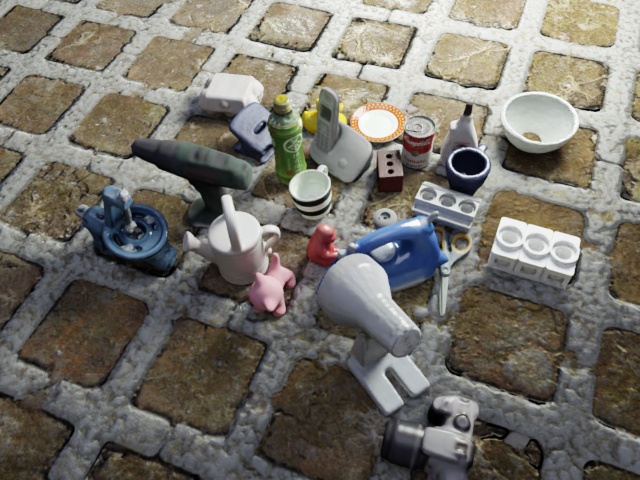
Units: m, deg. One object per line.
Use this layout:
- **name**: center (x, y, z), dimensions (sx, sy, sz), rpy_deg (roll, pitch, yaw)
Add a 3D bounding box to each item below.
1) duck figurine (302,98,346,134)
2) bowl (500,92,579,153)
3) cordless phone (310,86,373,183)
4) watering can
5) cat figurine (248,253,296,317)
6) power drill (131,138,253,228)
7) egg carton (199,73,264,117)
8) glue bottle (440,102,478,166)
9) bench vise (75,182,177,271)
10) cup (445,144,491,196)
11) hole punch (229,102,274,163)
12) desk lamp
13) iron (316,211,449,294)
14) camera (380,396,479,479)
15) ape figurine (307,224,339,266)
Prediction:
- **duck figurine**: center (0.009, -0.296, 1.328), dimensions (0.104, 0.086, 0.077), rpy_deg (2, 56, 5)
- **bowl**: center (0.479, -0.249, 1.274), dimensions (0.167, 0.075, 0.167), rpy_deg (-2, 56, 2)
- **cordless phone**: center (0.045, -0.224, 1.217), dimensions (0.147, 0.185, 0.094), rpy_deg (37, 65, 25)
- **watering can**: center (-0.165, -0.002, 1.071), dimensions (0.173, 0.194, 0.100), rpy_deg (-30, 59, -16)
- **cat figurine**: center (-0.093, 0.084, 1.054), dimensions (0.067, 0.118, 0.128), rpy_deg (9, 57, 10)
- **power drill**: center (-0.242, -0.112, 1.143), dimensions (0.229, 0.208, 0.075), rpy_deg (7, 56, 8)
- **egg carton**: center (-0.215, -0.348, 1.387), dimensions (0.150, 0.069, 0.107), rpy_deg (7, 56, 8)
- **glue bottle**: center (0.300, -0.224, 1.208), dimensions (0.078, 0.173, 0.037), rpy_deg (-1, 55, 3)
- **bench vise**: center (-0.391, -0.030, 1.088), dimensions (0.207, 0.220, 0.121), rpy_deg (4, 56, 7)
- **cup**: center (0.310, -0.140, 1.197), dimensions (0.091, 0.095, 0.118), rpy_deg (31, 63, 22)
- **hole punch**: center (-0.138, -0.246, 1.300), dimensions (0.101, 0.091, 0.109), rpy_deg (26, 61, 20)
- **desk lamp**: center (0.094, 0.150, 0.940), dimensions (0.118, 0.214, 0.202), rpy_deg (-31, 59, -16)
- **iron**: center (0.110, 0.024, 1.069), dimensions (0.258, 0.141, 0.118), rpy_deg (-19, 57, -9)
- **camera**: center (0.170, 0.308, 0.895), dimensions (0.136, 0.101, 0.143), rpy_deg (12, 57, 11)
- **ape figurine**: center (0.010, 0.004, 1.119), dimensions (0.076, 0.092, 0.078), rpy_deg (-1, 56, 3)
